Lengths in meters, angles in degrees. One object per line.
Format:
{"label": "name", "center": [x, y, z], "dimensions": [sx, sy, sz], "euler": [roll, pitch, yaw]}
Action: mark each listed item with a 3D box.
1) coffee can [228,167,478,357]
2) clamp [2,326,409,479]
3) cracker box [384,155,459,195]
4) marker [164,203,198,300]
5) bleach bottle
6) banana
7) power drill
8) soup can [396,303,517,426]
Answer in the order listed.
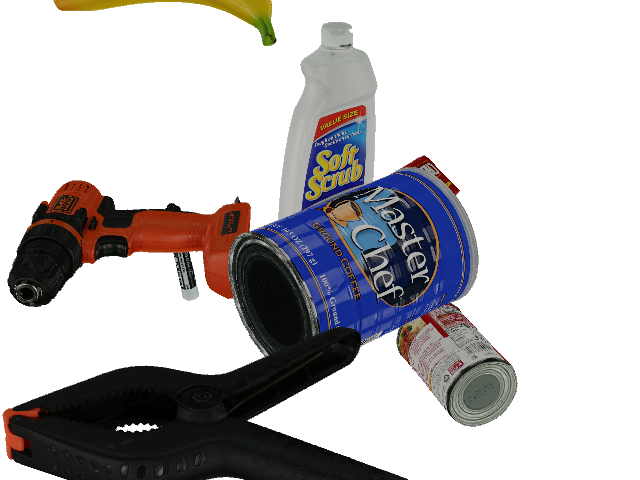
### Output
{"label": "coffee can", "center": [0.023, 0.019, 0.732], "dimensions": [0.140, 0.103, 0.103], "euler": [-23, 12, -30]}
{"label": "clamp", "center": [-0.059, 0.093, 0.573], "dimensions": [0.210, 0.036, 0.164], "euler": [1, 24, -3]}
{"label": "cracker box", "center": [0.049, 0.007, 1.275], "dimensions": [0.214, 0.072, 0.164], "euler": [-48, -8, 33]}
{"label": "marker", "center": [-0.157, 0.013, 1.200], "dimensions": [0.020, 0.121, 0.020], "euler": [-6, 30, 3]}
{"label": "bleach bottle", "center": [0.004, -0.094, 1.078], "dimensions": [0.102, 0.251, 0.068], "euler": [-5, 28, -13]}
{"label": "banana", "center": [-0.120, -0.205, 0.873], "dimensions": [0.198, 0.069, 0.037], "euler": [11, -41, 16]}
{"label": "power drill", "center": [-0.156, 0.006, 0.902], "dimensions": [0.187, 0.057, 0.184], "euler": [6, 28, -1]}
{"label": "soup can", "center": [0.118, 0.106, 0.930], "dimensions": [0.068, 0.068, 0.102], "euler": [0, 26, -23]}
